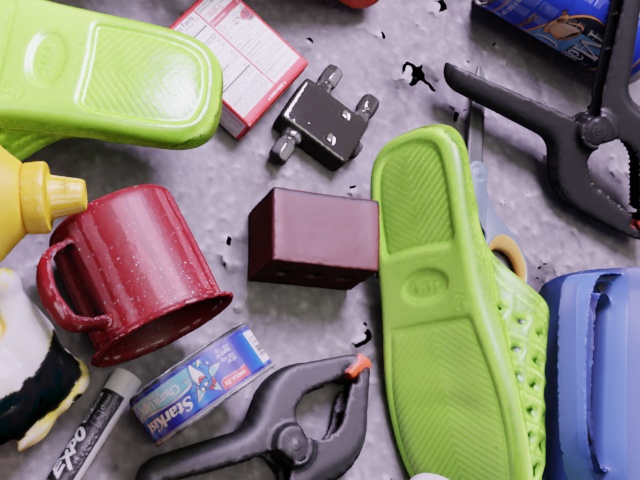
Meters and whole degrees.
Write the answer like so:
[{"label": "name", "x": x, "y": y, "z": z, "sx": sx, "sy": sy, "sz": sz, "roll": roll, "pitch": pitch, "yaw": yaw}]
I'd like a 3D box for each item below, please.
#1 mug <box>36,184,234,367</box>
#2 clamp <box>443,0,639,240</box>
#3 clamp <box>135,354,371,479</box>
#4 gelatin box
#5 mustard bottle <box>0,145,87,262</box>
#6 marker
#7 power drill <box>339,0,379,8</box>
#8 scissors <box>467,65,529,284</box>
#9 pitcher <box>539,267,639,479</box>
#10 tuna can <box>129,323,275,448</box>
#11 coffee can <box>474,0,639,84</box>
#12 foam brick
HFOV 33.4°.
[{"label": "mug", "x": -0.119, "y": 0.022, "z": 0.635, "sx": 0.117, "sy": 0.093, "sz": 0.081, "roll": -14, "pitch": 72, "yaw": -50}, {"label": "clamp", "x": 0.198, "y": -0.087, "z": 0.823, "sx": 0.164, "sy": 0.036, "sz": 0.210, "roll": -22, "pitch": 107, "yaw": 3}, {"label": "clamp", "x": -0.032, "y": 0.130, "z": 0.669, "sx": 0.120, "sy": 0.039, "sz": 0.171, "roll": 41, "pitch": 57, "yaw": -13}, {"label": "gelatin box", "x": -0.065, "y": -0.127, "z": 0.751, "sx": 0.089, "sy": 0.030, "sz": 0.073, "roll": 42, "pitch": 62, "yaw": -6}, {"label": "mustard bottle", "x": -0.226, "y": -0.019, "z": 0.590, "sx": 0.191, "sy": 0.058, "sz": 0.096, "roll": -3, "pitch": 55, "yaw": -7}, {"label": "marker", "x": -0.144, "y": 0.130, "z": 0.628, "sx": 0.020, "sy": 0.020, "sz": 0.121, "roll": 35, "pitch": 61, "yaw": -9}, {"label": "power drill", "x": -0.021, "y": -0.277, "z": 0.774, "sx": 0.184, "sy": 0.057, "sz": 0.187, "roll": 21, "pitch": 59, "yaw": -53}, {"label": "scissors", "x": 0.132, "y": -0.034, "z": 0.814, "sx": 0.096, "sy": 0.016, "sz": 0.201, "roll": 30, "pitch": 62, "yaw": -14}, {"label": "pitcher", "x": 0.205, "y": 0.143, "z": 0.717, "sx": 0.149, "sy": 0.145, "sz": 0.243, "roll": 10, "pitch": 71, "yaw": -8}, {"label": "tuna can", "x": -0.071, "y": 0.086, "z": 0.639, "sx": 0.086, "sy": 0.086, "sz": 0.034, "roll": -32, "pitch": 86, "yaw": -30}, {"label": "coffee can", "x": 0.211, "y": -0.201, "z": 0.860, "sx": 0.140, "sy": 0.103, "sz": 0.102, "roll": 26, "pitch": 63, "yaw": -14}, {"label": "foam brick", "x": -0.005, "y": 0.001, "z": 0.719, "sx": 0.078, "sy": 0.053, "sz": 0.051, "roll": 6, "pitch": 69, "yaw": -21}]
